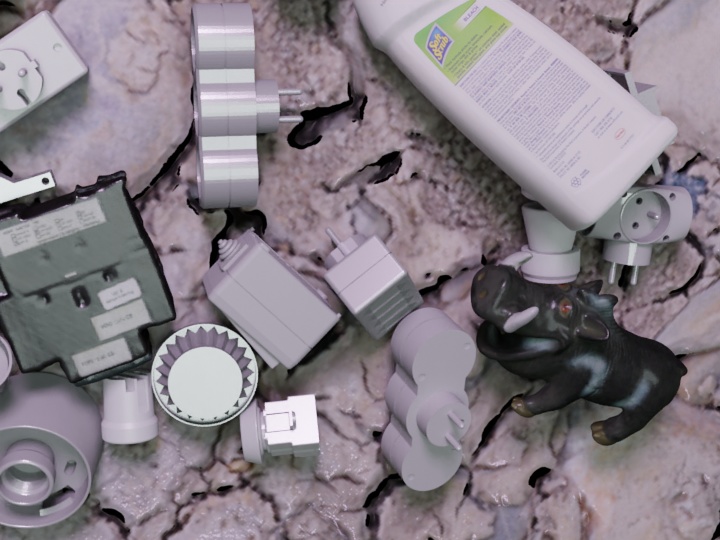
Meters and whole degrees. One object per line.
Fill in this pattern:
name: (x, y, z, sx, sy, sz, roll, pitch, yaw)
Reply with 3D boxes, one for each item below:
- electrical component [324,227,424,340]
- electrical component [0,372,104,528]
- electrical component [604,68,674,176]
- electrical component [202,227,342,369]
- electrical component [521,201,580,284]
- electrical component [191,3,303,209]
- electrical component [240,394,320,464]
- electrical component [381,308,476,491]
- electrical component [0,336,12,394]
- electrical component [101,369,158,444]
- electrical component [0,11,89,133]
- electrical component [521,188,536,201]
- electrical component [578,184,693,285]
electrical component: (0.000, 0.000, 0.774, 0.047, 0.083, 0.075, -39, 70, -1)
electrical component: (-0.235, 0.131, 0.767, 0.099, 0.064, 0.099, -3, 118, -6)
electrical component: (0.191, -0.106, 0.802, 0.064, 0.042, 0.081, -23, 106, -5)
electrical component: (-0.071, 0.018, 0.764, 0.096, 0.061, 0.061, 43, 91, -18)
electrical component: (0.144, -0.021, 0.811, 0.045, 0.045, 0.055, -4, 104, -11)
electrical component: (-0.075, -0.112, 0.737, 0.074, 0.052, 0.138, -3, 104, -12)
electrical component: (-0.059, 0.117, 0.795, 0.055, 0.066, 0.048, -6, 69, -3)
electrical component: (0.057, 0.105, 0.792, 0.052, 0.074, 0.138, -7, 117, -23)
electrical component: (-0.261, 0.070, 0.729, 0.043, 0.081, 0.043, 7, 71, -20)
electrical component: (-0.167, 0.098, 0.775, 0.040, 0.040, 0.046, -3, 98, -12)
electrical component: (-0.222, -0.123, 0.690, 0.083, 0.075, 0.047, -35, 109, -2)
electrical component: (0.144, -0.082, 0.797, 0.048, 0.048, 0.062, -2, 97, -12)
electrical component: (0.207, -0.027, 0.823, 0.077, 0.044, 0.079, 3, 103, -13)
